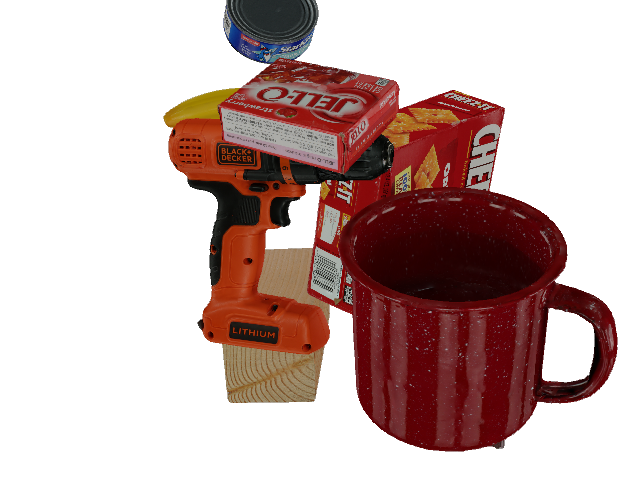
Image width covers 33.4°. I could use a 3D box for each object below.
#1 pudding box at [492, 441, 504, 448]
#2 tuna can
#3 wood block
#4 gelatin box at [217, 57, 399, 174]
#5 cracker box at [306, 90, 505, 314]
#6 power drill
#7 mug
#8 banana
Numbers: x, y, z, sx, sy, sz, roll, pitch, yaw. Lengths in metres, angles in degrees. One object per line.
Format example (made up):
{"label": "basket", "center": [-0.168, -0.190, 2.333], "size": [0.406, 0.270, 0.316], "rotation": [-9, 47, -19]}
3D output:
{"label": "pudding box", "center": [0.118, 0.082, 0.773], "size": [0.039, 0.090, 0.113], "rotation": [2, 23, 8]}
{"label": "tuna can", "center": [-0.047, -0.205, 0.987], "size": [0.086, 0.086, 0.034], "rotation": [0, -31, -13]}
{"label": "wood block", "center": [-0.042, 0.085, 1.138], "size": [0.091, 0.090, 0.206], "rotation": [-2, 20, 5]}
{"label": "gelatin box", "center": [-0.006, -0.080, 0.658], "size": [0.089, 0.030, 0.073], "rotation": [16, 40, 25]}
{"label": "cracker box", "center": [0.086, -0.040, 1.016], "size": [0.072, 0.164, 0.213], "rotation": [25, 31, 32]}
{"label": "power drill", "center": [-0.031, -0.006, 0.856], "size": [0.185, 0.188, 0.057], "rotation": [5, 15, 21]}
{"label": "mug", "center": [0.066, 0.037, 0.452], "size": [0.117, 0.081, 0.093], "rotation": [11, 34, 20]}
{"label": "banana", "center": [-0.078, -0.147, 1.210], "size": [0.198, 0.037, 0.069], "rotation": [8, 42, 17]}
